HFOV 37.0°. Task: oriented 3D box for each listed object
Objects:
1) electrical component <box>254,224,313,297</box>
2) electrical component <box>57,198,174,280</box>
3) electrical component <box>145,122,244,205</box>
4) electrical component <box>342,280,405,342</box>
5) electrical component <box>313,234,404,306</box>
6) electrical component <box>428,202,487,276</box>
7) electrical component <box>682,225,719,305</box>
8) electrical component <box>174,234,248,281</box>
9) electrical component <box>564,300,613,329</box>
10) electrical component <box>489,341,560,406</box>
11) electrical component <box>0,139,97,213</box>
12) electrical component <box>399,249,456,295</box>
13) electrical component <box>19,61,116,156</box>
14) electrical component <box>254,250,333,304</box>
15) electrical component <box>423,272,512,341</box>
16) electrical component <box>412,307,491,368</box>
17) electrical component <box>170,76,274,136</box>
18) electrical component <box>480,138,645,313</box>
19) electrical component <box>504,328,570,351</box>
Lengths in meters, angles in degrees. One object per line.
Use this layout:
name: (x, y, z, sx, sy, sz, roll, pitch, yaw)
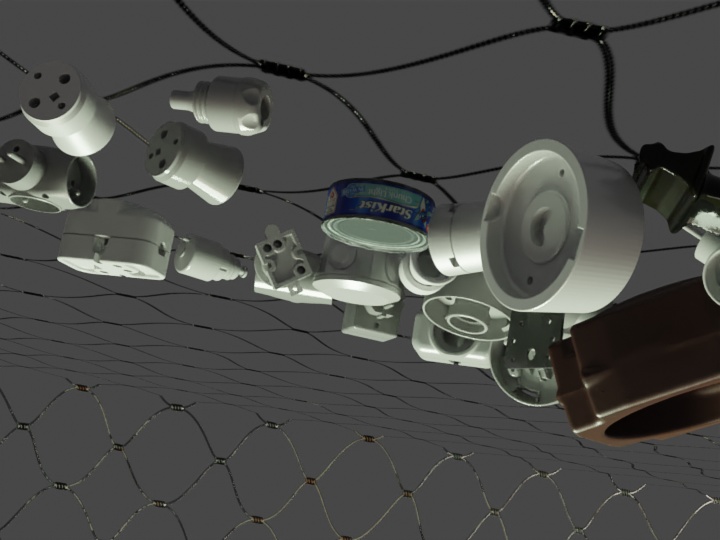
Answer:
electrical component: (-0.072, -0.008, 0.985, 0.048, 0.066, 0.055, -24, 180, -10)
electrical component: (-0.223, -0.029, 0.989, 0.095, 0.059, 0.054, 5, 166, 18)
electrical component: (-0.116, -0.075, 0.756, 0.045, 0.045, 0.055, -4, 160, 45)
electrical component: (0.020, 0.030, 1.048, 0.047, 0.065, 0.077, 14, 166, -16)
electrical component: (0.000, 0.000, 0.972, 0.080, 0.051, 0.080, 9, 167, 2)
electrical component: (0.085, -0.025, 0.808, 0.047, 0.055, 0.055, -5, 161, 36)
electrical component: (0.258, -0.012, 0.737, 0.077, 0.044, 0.079, -16, -134, -45)
electrical component: (-0.146, -0.008, 1.062, 0.078, 0.040, 0.040, 19, 163, -36)
electrical component: (0.197, 0.034, 0.988, 0.055, 0.045, 0.045, 15, 165, -22)
electrical component: (0.192, 0.095, 1.142, 0.099, 0.099, 0.064, 3, 171, 26)
electrical component: (-0.261, -0.078, 0.846, 0.077, 0.044, 0.079, 5, 166, 19)
electrical component: (0.059, -0.004, 0.928, 0.045, 0.045, 0.055, 11, 167, -8)
electrical component: (-0.188, -0.103, 0.690, 0.045, 0.045, 0.055, 7, 166, 11)
electrical component: (-0.062, 0.010, 1.071, 0.077, 0.044, 0.079, 9, 167, 1)
electrical component: (0.110, 0.025, 1.022, 0.099, 0.064, 0.099, 15, 155, 7)
electrical component: (0.108, 0.074, 1.193, 0.095, 0.053, 0.059, 7, 166, 12)
electrical component: (-0.086, -0.101, 0.652, 0.061, 0.035, 0.035, 8, 167, 16)
electrical component: (0.131, -0.024, 0.675, 0.060, 0.108, 0.108, 9, 168, -28)
electrical component: (0.192, 0.055, 1.073, 0.077, 0.047, 0.066, 12, 166, -9)
